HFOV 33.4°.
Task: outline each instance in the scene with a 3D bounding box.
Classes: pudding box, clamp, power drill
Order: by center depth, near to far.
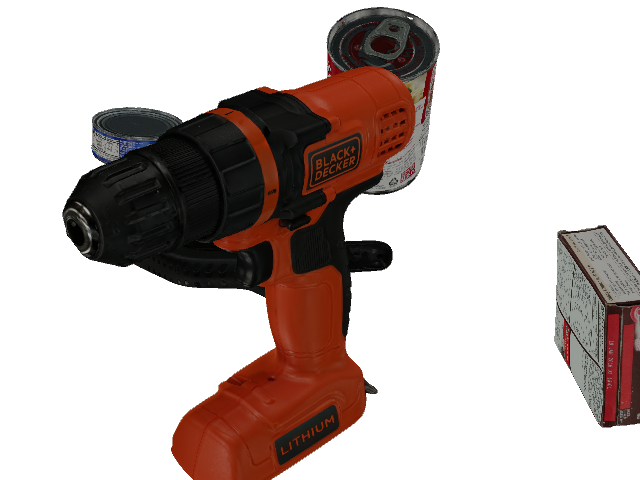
[{"bbox_3d":[-0.031,0.024,0.488,0.184,0.188,0.057,-25,42,-39],"label":"power drill"},{"bbox_3d":[0.184,0.053,0.694,0.039,0.090,0.113,-5,25,-3],"label":"pudding box"},{"bbox_3d":[-0.057,0.021,0.844,0.210,0.036,0.164,6,15,11],"label":"clamp"}]

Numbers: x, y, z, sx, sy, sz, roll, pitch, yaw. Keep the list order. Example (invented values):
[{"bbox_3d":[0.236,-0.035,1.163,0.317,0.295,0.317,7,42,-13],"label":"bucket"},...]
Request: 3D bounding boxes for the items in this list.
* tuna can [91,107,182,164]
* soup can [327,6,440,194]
[{"bbox_3d":[-0.172,-0.096,1.004,0.086,0.034,0.086,6,24,-3],"label":"tuna can"},{"bbox_3d":[0.037,-0.086,0.677,0.068,0.068,0.102,0,-39,-1],"label":"soup can"}]
